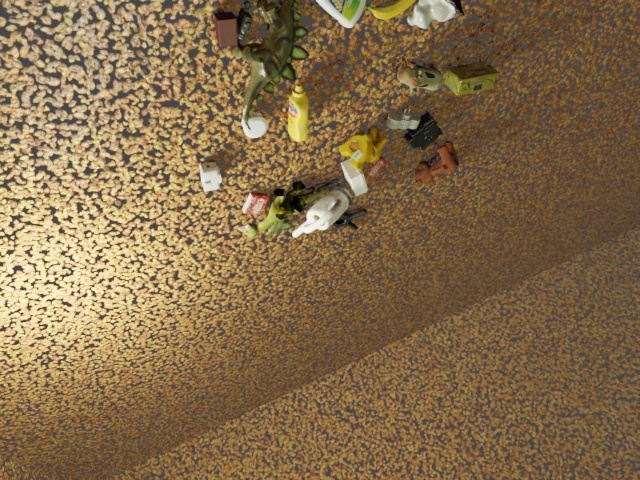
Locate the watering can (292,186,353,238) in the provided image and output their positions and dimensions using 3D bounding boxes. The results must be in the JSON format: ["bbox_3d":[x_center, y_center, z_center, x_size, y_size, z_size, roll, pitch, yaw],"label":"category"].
[{"bbox_3d":[0.006,-0.104,2.060,0.227,0.103,0.345,-44,-171,-22],"label":"watering can"}]

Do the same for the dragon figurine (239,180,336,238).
[{"bbox_3d":[-0.127,-0.109,2.026,0.414,0.123,0.238,-22,162,-32],"label":"dragon figurine"}]

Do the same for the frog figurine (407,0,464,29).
[{"bbox_3d":[0.358,-0.737,1.633,0.158,0.124,0.137,-12,168,43],"label":"frog figurine"}]
